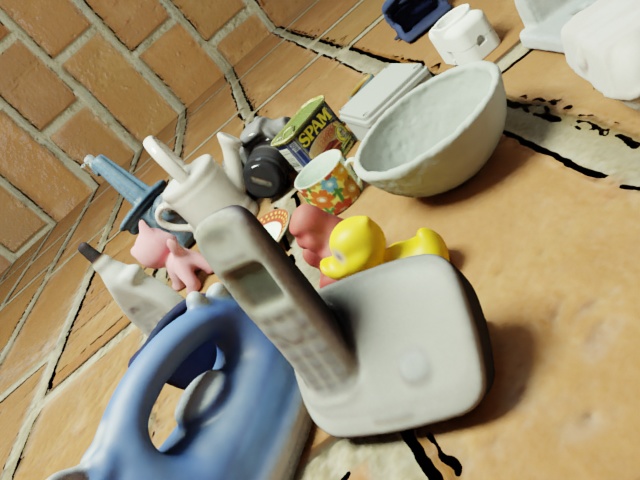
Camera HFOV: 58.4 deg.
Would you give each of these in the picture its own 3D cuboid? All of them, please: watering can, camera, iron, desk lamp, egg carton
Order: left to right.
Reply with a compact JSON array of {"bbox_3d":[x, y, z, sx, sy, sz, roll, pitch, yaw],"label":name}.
[{"bbox_3d":[-0.189,-0.092,0.884,0.173,0.194,0.100,-50,26,-17],"label":"watering can"},{"bbox_3d":[-0.089,0.119,0.451,0.118,0.142,0.258,-21,32,39],"label":"iron"},{"bbox_3d":[-0.098,-0.125,0.915,0.143,0.101,0.137,-30,27,25],"label":"camera"},{"bbox_3d":[0.225,-0.325,0.620,0.118,0.214,0.203,-40,24,6],"label":"desk lamp"},{"bbox_3d":[0.266,-0.165,0.471,0.107,0.069,0.150,-34,26,18],"label":"egg carton"}]

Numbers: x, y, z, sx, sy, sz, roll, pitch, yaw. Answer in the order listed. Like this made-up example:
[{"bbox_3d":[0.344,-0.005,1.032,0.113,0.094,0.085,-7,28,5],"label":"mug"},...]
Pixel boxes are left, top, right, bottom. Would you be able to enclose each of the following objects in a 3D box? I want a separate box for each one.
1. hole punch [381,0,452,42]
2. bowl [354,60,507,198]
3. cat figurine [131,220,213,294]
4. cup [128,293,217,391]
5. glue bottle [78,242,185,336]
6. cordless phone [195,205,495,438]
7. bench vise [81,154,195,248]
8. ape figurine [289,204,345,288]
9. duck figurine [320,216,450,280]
[{"bbox_3d":[0.162,-0.417,1.018,0.108,0.091,0.101,-37,25,13],"label":"hole punch"},{"bbox_3d":[0.120,-0.097,0.573,0.167,0.075,0.167,-34,26,19],"label":"bowl"},{"bbox_3d":[-0.228,0.019,0.853,0.127,0.118,0.067,-1,47,56],"label":"cat figurine"},{"bbox_3d":[-0.118,0.119,0.551,0.117,0.095,0.091,-33,26,21],"label":"cup"},{"bbox_3d":[-0.233,0.063,0.720,0.078,0.173,0.037,-27,29,30],"label":"glue bottle"},{"bbox_3d":[0.013,0.041,0.372,0.147,0.185,0.094,-26,29,33],"label":"cordless phone"},{"bbox_3d":[-0.309,-0.084,1.020,0.206,0.220,0.121,-19,34,42],"label":"bench vise"},{"bbox_3d":[0.005,0.002,0.562,0.076,0.092,0.077,-40,24,5],"label":"ape figurine"},{"bbox_3d":[0.049,0.014,0.483,0.104,0.086,0.077,-32,26,22],"label":"duck figurine"}]
